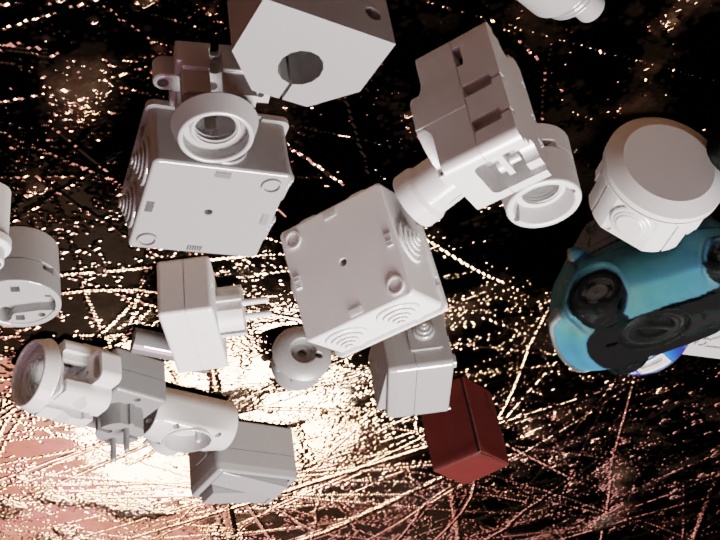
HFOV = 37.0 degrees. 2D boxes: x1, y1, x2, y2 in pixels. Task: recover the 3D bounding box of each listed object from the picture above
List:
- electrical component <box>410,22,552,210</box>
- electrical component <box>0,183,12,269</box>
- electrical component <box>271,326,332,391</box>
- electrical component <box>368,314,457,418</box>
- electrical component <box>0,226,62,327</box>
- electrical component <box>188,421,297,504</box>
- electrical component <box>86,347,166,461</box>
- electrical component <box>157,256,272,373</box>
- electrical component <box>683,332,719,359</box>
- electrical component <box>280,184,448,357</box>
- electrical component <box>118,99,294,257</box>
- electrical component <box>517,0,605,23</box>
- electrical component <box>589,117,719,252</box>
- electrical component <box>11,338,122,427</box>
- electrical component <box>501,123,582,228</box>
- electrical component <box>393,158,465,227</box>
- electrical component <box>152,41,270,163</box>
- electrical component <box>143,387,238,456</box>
[{"bbox_3d":[0.066,-0.087,0.619,0.056,0.089,0.050,-25,143,21],"label":"electrical component"},{"bbox_3d":[-0.276,-0.030,0.646,0.078,0.057,0.113,-31,140,28],"label":"electrical component"},{"bbox_3d":[-0.051,0.078,0.869,0.048,0.048,0.062,1,151,-15],"label":"electrical component"},{"bbox_3d":[0.040,0.069,0.862,0.061,0.061,0.096,-7,145,-4],"label":"electrical component"},{"bbox_3d":[-0.227,0.004,0.715,0.055,0.047,0.055,-7,145,-5],"label":"electrical component"},{"bbox_3d":[-0.102,0.180,0.987,0.096,0.061,0.061,13,139,-30],"label":"electrical component"},{"bbox_3d":[-0.192,0.114,0.856,0.047,0.076,0.066,23,134,-38],"label":"electrical component"},{"bbox_3d":[-0.103,0.031,0.785,0.076,0.047,0.083,-7,145,-3],"label":"electrical component"},{"bbox_3d":[0.310,0.023,0.865,0.109,0.056,0.108,8,142,-24],"label":"electrical component"},{"bbox_3d":[0.000,0.000,0.722,0.100,0.099,0.048,-26,155,22],"label":"electrical component"},{"bbox_3d":[-0.095,-0.053,0.665,0.100,0.048,0.099,5,142,-21],"label":"electrical component"},{"bbox_3d":[0.107,-0.154,0.574,0.043,0.043,0.062,-34,140,31],"label":"electrical component"},{"bbox_3d":[0.193,-0.056,0.705,0.080,0.080,0.051,-2,150,-10],"label":"electrical component"},{"bbox_3d":[-0.229,0.085,0.823,0.057,0.058,0.078,21,136,-40],"label":"electrical component"},{"bbox_3d":[0.116,-0.061,0.707,0.055,0.047,0.055,-7,145,-5],"label":"electrical component"},{"bbox_3d":[0.051,-0.057,0.704,0.046,0.040,0.040,-36,138,23],"label":"electrical component"},{"bbox_3d":[-0.082,-0.094,0.603,0.066,0.055,0.048,2,144,-16],"label":"electrical component"},{"bbox_3d":[-0.158,0.135,0.924,0.077,0.044,0.079,18,137,-34],"label":"electrical component"}]
